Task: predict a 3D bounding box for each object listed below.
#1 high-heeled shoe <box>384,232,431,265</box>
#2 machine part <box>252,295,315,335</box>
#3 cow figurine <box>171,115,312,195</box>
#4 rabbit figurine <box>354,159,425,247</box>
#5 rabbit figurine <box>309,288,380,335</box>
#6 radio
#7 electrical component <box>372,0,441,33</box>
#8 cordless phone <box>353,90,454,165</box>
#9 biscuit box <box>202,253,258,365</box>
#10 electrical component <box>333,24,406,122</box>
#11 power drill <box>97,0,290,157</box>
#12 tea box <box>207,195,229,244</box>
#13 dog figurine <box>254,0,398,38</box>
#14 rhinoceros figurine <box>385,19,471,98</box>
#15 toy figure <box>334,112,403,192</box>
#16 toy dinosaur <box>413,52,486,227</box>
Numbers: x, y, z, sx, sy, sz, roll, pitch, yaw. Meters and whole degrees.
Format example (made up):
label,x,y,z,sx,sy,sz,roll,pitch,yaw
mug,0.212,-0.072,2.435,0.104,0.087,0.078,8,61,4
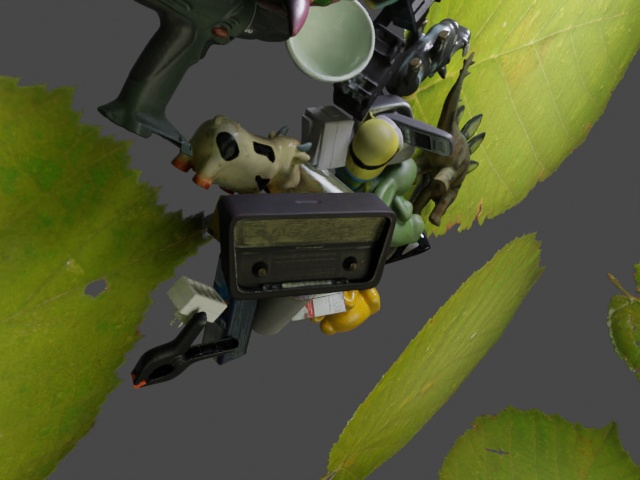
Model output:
label,x,y,z,sx,sy,sz,roll,pitch,yaw
high-heeled shoe,0.144,0.069,1.176,0.086,0.145,0.248,-9,125,-49
machine part,-0.069,0.102,0.923,0.079,0.079,0.243,-29,168,-36
cow figurine,-0.094,-0.113,0.747,0.127,0.086,0.194,-55,147,9
rabbit figurine,0.126,-0.082,1.042,0.159,0.121,0.170,-7,116,-44
rabbit figurine,0.022,0.100,1.103,0.162,0.122,0.173,-29,127,-21
radio,-0.021,0.007,0.734,0.230,0.073,0.131,-2,120,-19
electrical component,0.133,-0.367,0.841,0.119,0.048,0.074,-50,148,-11
cordless phone,0.153,-0.169,0.924,0.089,0.184,0.146,-49,148,-19
biscuit box,-0.146,0.112,0.907,0.063,0.059,0.202,-15,132,-45
electrical component,0.073,-0.248,0.818,0.115,0.058,0.134,-53,178,3
power drill,-0.139,-0.201,0.600,0.232,0.086,0.207,13,113,-55
tea box,-0.077,-0.018,0.841,0.169,0.098,0.068,-4,124,-53
dog figurine,0.016,-0.296,0.590,0.219,0.192,0.108,-76,179,-47
rhinoceros figurine,0.193,-0.320,0.939,0.190,0.073,0.112,-43,146,-17
toy figure,0.075,-0.133,0.897,0.089,0.082,0.180,-62,-172,-29
toy dinosaur,0.272,-0.180,1.160,0.198,0.105,0.470,-52,158,-19
